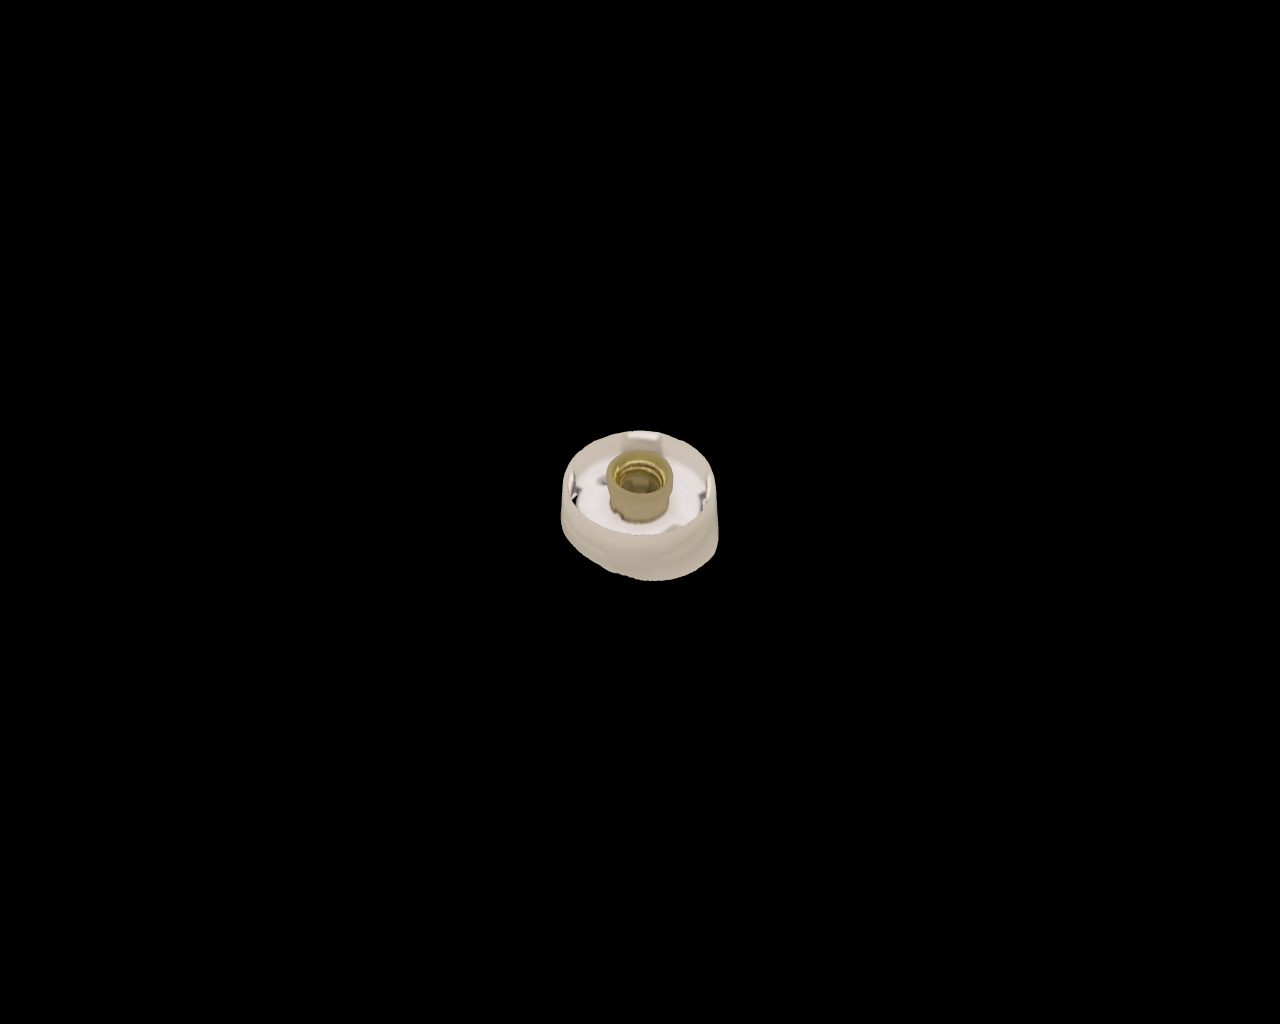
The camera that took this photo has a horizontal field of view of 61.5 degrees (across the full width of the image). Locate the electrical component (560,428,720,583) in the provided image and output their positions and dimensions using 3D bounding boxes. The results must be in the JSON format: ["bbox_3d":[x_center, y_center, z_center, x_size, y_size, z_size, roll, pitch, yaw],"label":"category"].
[{"bbox_3d":[0.001,-0.003,0.650,0.099,0.099,0.064,0,-44,0],"label":"electrical component"}]
